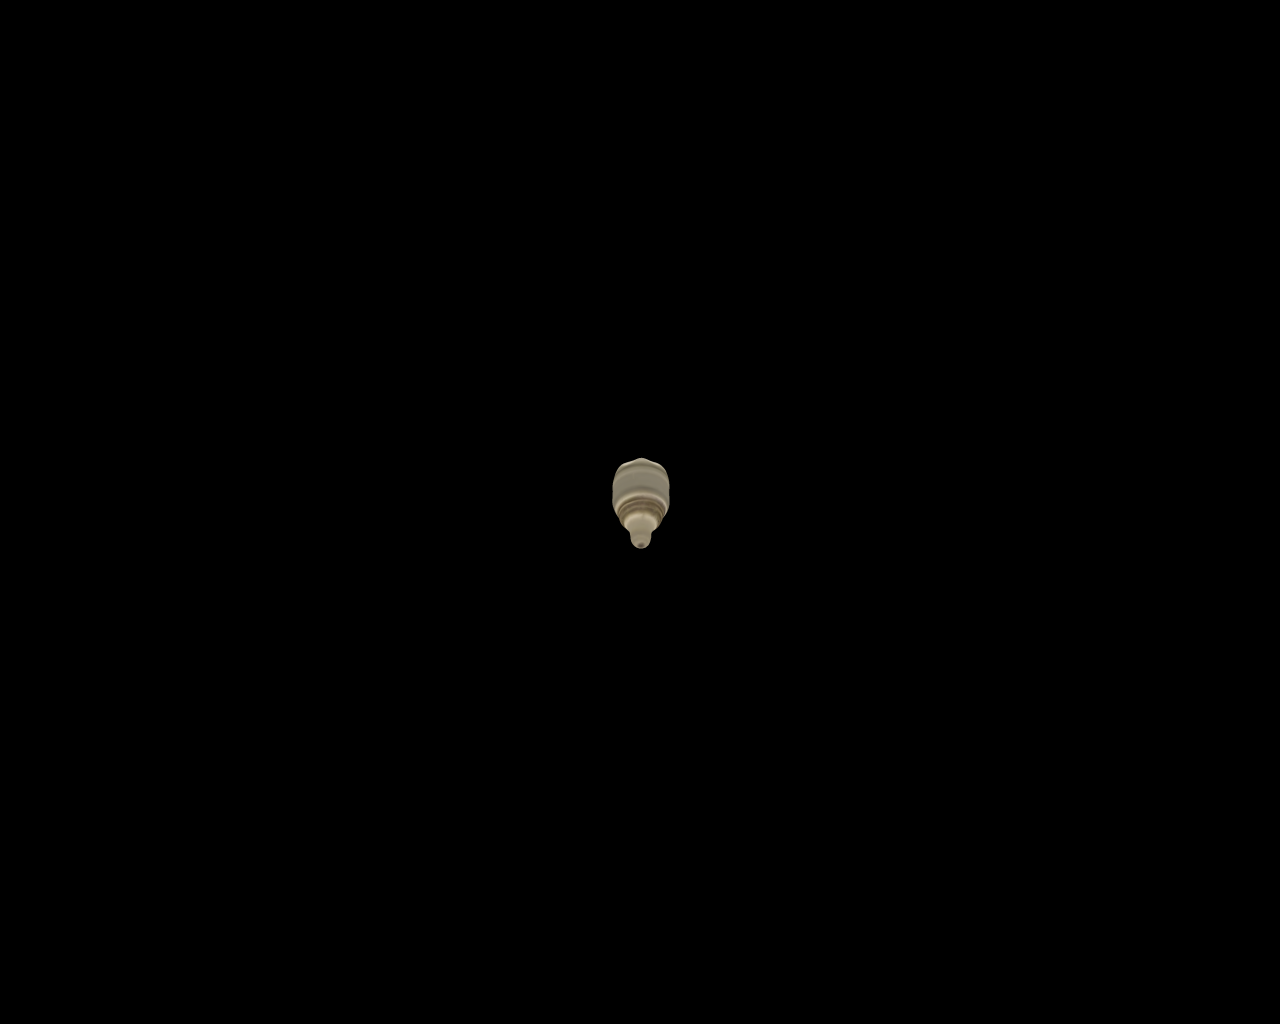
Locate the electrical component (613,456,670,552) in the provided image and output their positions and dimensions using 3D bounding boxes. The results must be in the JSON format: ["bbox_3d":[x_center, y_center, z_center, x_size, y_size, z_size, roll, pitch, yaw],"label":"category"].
[{"bbox_3d":[0.001,-0.003,0.650,0.035,0.061,0.035,0,-42,0],"label":"electrical component"}]
